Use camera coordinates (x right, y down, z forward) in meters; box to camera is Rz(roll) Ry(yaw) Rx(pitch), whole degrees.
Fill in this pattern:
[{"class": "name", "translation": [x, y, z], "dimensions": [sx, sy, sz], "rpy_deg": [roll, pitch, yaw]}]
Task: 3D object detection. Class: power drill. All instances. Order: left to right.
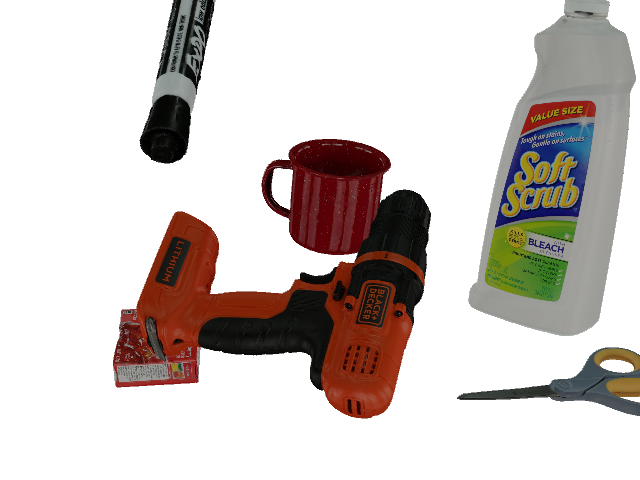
[{"class": "power drill", "translation": [-0.021, 0.028, 0.751], "dimensions": [0.188, 0.184, 0.057], "rpy_deg": [7, -40, 14]}]

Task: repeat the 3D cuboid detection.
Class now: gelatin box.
[{"class": "gelatin box", "translation": [-0.146, 0.094, 0.962], "dimensions": [0.073, 0.030, 0.089], "rpy_deg": [-3, 30, -2]}]

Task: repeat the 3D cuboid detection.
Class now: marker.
[{"class": "marker", "translation": [-0.059, -0.076, 0.454], "dimensions": [0.020, 0.121, 0.020], "rpy_deg": [1, -45, 1]}]

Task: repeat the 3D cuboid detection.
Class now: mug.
[{"class": "mug", "translation": [0.002, -0.041, 0.983], "dimensions": [0.117, 0.081, 0.093], "rpy_deg": [10, 27, 8]}]

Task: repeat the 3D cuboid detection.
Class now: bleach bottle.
[{"class": "bleach bottle", "translation": [0.175, -0.061, 0.796], "dimensions": [0.103, 0.251, 0.067], "rpy_deg": [17, 22, 36]}]

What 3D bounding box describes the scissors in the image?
[{"class": "scissors", "translation": [0.213, 0.119, 0.928], "dimensions": [0.201, 0.016, 0.096], "rpy_deg": [6, 28, -4]}]
